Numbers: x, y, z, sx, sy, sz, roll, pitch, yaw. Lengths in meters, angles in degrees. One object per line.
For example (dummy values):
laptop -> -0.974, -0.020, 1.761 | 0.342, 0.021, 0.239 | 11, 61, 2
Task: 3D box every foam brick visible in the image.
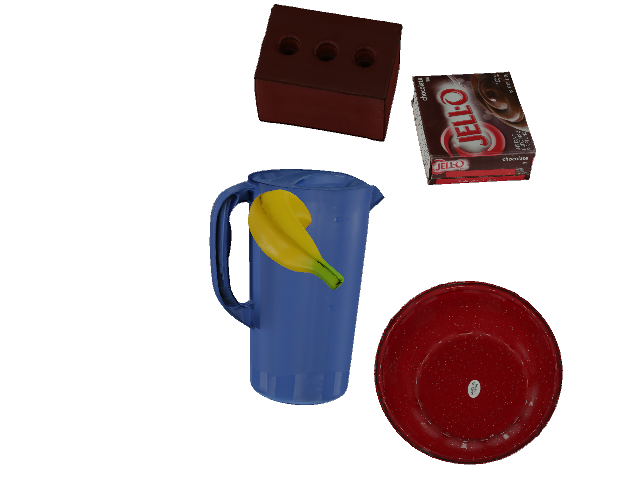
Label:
foam brick -> 0.005, -0.097, 0.619 | 0.078, 0.053, 0.051 | 10, -21, 8

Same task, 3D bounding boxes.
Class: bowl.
bowl -> 0.125, 0.117, 0.895 | 0.162, 0.162, 0.055 | 0, 6, 5

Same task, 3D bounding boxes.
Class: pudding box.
pudding box -> 0.130, -0.099, 0.932 | 0.090, 0.039, 0.113 | -3, 44, -4

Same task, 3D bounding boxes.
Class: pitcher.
pitcher -> -0.027, 0.047, 1.139 | 0.149, 0.243, 0.144 | 9, 13, 22

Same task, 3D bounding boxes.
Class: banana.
banana -> -0.028, -0.009, 0.838 | 0.037, 0.069, 0.198 | -42, 16, 6
